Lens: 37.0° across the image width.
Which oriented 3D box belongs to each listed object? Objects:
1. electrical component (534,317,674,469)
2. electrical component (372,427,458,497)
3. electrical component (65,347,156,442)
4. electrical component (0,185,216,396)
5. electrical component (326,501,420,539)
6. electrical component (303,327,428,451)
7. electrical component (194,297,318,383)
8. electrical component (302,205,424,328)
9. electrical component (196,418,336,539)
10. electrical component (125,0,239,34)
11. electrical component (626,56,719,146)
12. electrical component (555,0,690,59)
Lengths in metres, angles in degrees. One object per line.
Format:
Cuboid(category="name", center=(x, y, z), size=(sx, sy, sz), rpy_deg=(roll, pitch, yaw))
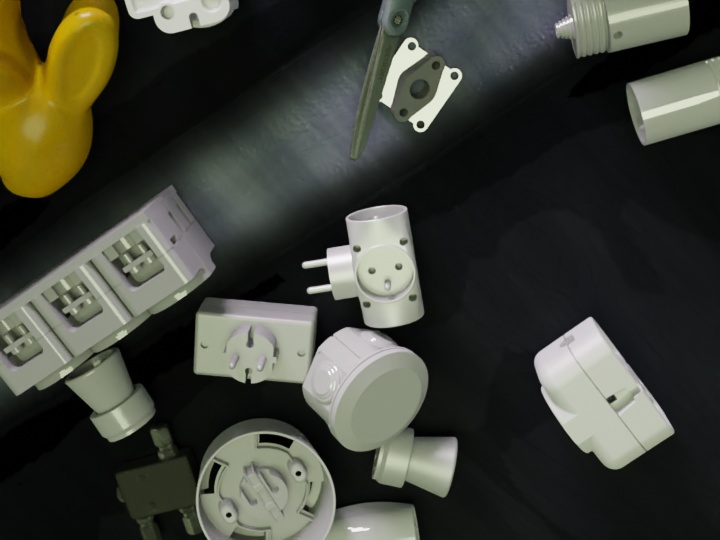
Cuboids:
Cuboid(category="electrical component", center=(0.169, 0.090, 0.765), size=(0.059, 0.053, 0.095), rpy_deg=(-37, 101, 11))
Cuboid(category="electrical component", center=(0.040, 0.139, 0.788), size=(0.055, 0.045, 0.045), rpy_deg=(13, 106, -1))
Cuboid(category="electrical component", center=(-0.181, 0.091, 0.783), size=(0.045, 0.045, 0.055), rpy_deg=(-28, 103, 10))
Cuboid(category="electrical component", center=(-0.179, 0.016, 0.738), size=(0.150, 0.089, 0.061), rpy_deg=(-33, 102, 11))
Cuboid(category="electrical component", center=(0.008, 0.220, 0.813), size=(0.077, 0.043, 0.079), rpy_deg=(-8, 105, 5))
Cuboid(category="electrical component", center=(0.004, 0.082, 0.755), size=(0.080, 0.051, 0.080), rpy_deg=(-21, 128, -29))
Cuboid(category="electrical component", center=(-0.075, 0.055, 0.753), size=(0.083, 0.075, 0.047), rpy_deg=(5, 106, 1))
Cuboid(category="electrical component", center=(0.000, 0.000, 0.750), size=(0.079, 0.044, 0.077), rpy_deg=(-9, 105, 5))
Cuboid(category="electrical component", center=(-0.070, 0.160, 0.785), size=(0.099, 0.064, 0.099), rpy_deg=(-3, 104, -10))
Cuboid(category="electrical component", center=(-0.108, -0.185, 0.696), size=(0.078, 0.057, 0.058), rpy_deg=(-13, 105, 6))
Cuboid(category="electrical component", center=(0.222, -0.114, 0.710), size=(0.081, 0.043, 0.043), rpy_deg=(-16, 105, 7))
Cuboid(category="electrical component", center=(0.167, -0.164, 0.698), size=(0.081, 0.043, 0.043), rpy_deg=(-12, 105, 6))
